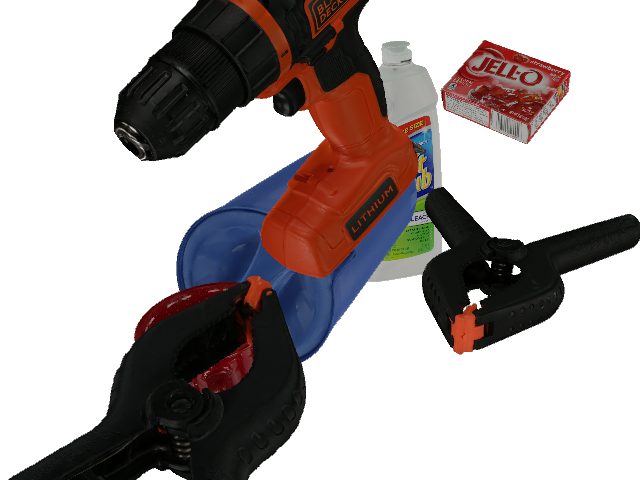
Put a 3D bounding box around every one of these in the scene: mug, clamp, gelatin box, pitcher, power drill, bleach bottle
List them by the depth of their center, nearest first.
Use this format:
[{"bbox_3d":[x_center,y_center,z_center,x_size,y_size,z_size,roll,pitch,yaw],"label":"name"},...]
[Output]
[{"bbox_3d":[-0.047,0.082,0.414,0.120,0.039,0.171,24,49,18],"label":"clamp"},{"bbox_3d":[-0.014,-0.064,0.551,0.057,0.184,0.187,30,-25,30],"label":"power drill"},{"bbox_3d":[-0.065,0.091,0.692,0.093,0.081,0.117,-15,29,-8],"label":"mug"},{"bbox_3d":[0.119,0.015,0.750,0.165,0.036,0.209,12,29,27],"label":"clamp"},{"bbox_3d":[-0.015,-0.002,0.898,0.149,0.145,0.242,22,29,15],"label":"pitcher"},{"bbox_3d":[0.162,-0.132,0.938,0.089,0.073,0.030,28,-28,27],"label":"gelatin box"},{"bbox_3d":[0.078,-0.085,1.143,0.102,0.251,0.068,-10,23,-13],"label":"bleach bottle"}]
